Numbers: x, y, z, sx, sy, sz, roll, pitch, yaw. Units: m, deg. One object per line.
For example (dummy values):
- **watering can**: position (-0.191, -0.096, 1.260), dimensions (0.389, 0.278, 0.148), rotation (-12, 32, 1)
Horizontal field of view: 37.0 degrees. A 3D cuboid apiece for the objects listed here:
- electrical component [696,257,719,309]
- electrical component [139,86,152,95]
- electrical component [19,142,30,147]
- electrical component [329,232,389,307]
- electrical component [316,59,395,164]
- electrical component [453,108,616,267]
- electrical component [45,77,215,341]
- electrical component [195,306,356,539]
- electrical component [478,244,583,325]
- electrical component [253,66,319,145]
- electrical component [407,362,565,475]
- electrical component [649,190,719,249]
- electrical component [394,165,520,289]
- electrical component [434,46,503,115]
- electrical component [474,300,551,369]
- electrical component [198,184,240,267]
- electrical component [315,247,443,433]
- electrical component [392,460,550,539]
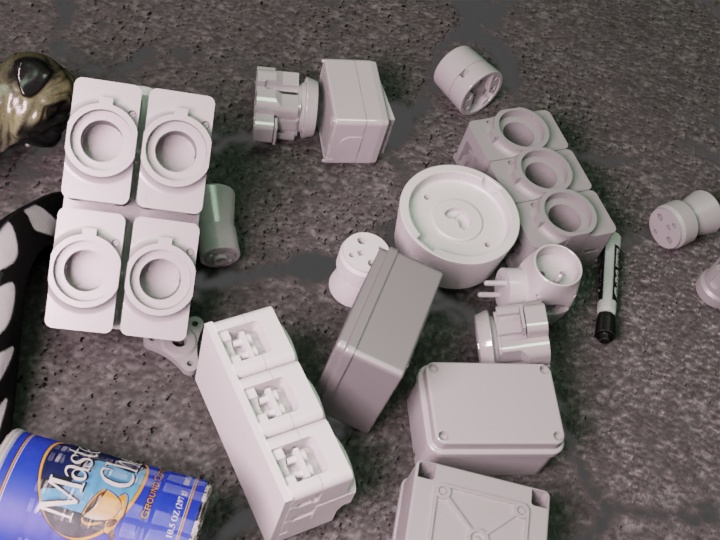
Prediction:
- **electrical component**: position (0.344, 0.008, 1.009), dimensions (0.040, 0.046, 0.040), rotation (7, 55, -10)
- **electrical component**: position (-0.182, -0.116, 0.884), dimensions (0.045, 0.045, 0.055), rotation (7, 55, -9)
- **electrical component**: position (-0.300, -0.139, 0.949), dimensions (0.077, 0.044, 0.079), rotation (2, 56, -13)
- **electrical component**: position (0.000, 0.000, 0.922), dimensions (0.045, 0.055, 0.045), rotation (7, 55, -10)
- **electrical component**: position (-0.007, -0.156, 1.023), dimensions (0.061, 0.061, 0.096), rotation (-1, 57, -15)
- **electrical component**: position (0.163, -0.075, 1.011), dimensions (0.089, 0.061, 0.150), rotation (-11, 60, -21)
- **electrical component**: position (-0.175, -0.045, 0.822), dimensions (0.105, 0.060, 0.186), rotation (7, 90, -11)
- **electrical component**: position (-0.064, 0.114, 0.806), dimensions (0.062, 0.089, 0.150), rotation (-16, 62, -24)
- **electrical component**: position (0.142, 0.016, 0.933), dimensions (0.079, 0.077, 0.043), rotation (0, 57, -14)
- **electrical component**: position (-0.070, -0.154, 1.010), dimensions (0.057, 0.058, 0.078), rotation (4, 55, -8)
- **electrical component**: position (0.100, 0.119, 0.865), dimensions (0.113, 0.057, 0.078), rotation (2, 56, -13)
- **electrical component**: position (0.315, -0.048, 1.042), dimensions (0.055, 0.045, 0.045), rotation (-21, 64, -25)
- **electrical component**: position (0.082, -0.033, 0.962), dimensions (0.108, 0.060, 0.108), rotation (6, 55, -8)
- **electrical component**: position (0.108, -0.192, 1.083), dimensions (0.055, 0.055, 0.047), rotation (-27, 63, -28)
- **electrical component**: position (0.128, 0.060, 0.906), dimensions (0.057, 0.078, 0.058), rotation (-7, 56, 4)
- **electrical component**: position (-0.125, -0.036, 0.925), dimensions (0.044, 0.044, 0.065), rotation (-5, 62, -17)
- **electrical component**: position (0.013, 0.056, 0.854), dimensions (0.056, 0.108, 0.108), rotation (25, 54, 0)
- **electrical component**: position (0.080, 0.209, 0.798), dimensions (0.109, 0.056, 0.108), rotation (15, 54, -4)
